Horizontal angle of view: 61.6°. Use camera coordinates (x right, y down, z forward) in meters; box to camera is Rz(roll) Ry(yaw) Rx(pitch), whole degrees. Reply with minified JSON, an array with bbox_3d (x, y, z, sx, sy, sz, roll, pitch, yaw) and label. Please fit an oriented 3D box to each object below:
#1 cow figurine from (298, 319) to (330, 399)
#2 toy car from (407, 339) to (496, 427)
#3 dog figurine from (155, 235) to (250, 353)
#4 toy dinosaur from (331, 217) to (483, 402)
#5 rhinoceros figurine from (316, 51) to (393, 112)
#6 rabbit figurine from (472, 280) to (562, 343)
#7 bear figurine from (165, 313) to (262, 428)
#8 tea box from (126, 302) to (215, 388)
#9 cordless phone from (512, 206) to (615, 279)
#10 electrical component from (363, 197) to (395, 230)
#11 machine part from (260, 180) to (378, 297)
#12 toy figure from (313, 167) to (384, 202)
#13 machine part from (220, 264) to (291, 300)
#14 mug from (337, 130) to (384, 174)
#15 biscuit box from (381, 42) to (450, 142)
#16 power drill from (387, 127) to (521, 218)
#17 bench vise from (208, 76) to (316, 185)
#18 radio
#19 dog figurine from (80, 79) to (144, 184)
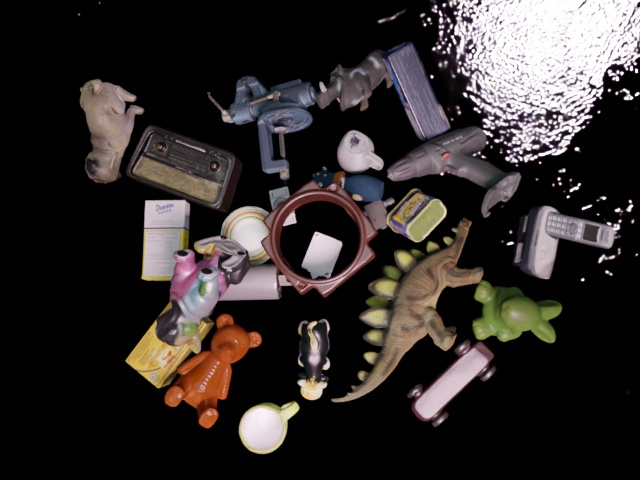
[{"bbox_3d":[-0.012,0.249,1.109,0.068,0.098,0.167,0,83,-2],"label":"cow figurine"},{"bbox_3d":[0.271,0.290,1.104,0.202,0.053,0.089,-46,72,2],"label":"toy car"},{"bbox_3d":[-0.237,0.115,1.066,0.109,0.191,0.219,32,121,21],"label":"dog figurine"},{"bbox_3d":[0.190,0.146,1.106,0.199,0.105,0.471,26,77,14],"label":"toy dinosaur"},{"bbox_3d":[0.077,-0.347,1.181,0.190,0.073,0.112,-35,83,-1],"label":"rhinoceros figurine"},{"bbox_3d":[0.384,0.152,1.052,0.159,0.170,0.121,14,85,7],"label":"rabbit figurine"},{"bbox_3d":[-0.213,0.262,1.111,0.120,0.132,0.196,38,93,-9],"label":"bear figurine"},{"bbox_3d":[-0.319,0.217,1.150,0.098,0.068,0.169,38,89,8],"label":"tea box"},{"bbox_3d":[0.503,0.015,1.105,0.184,0.088,0.146,12,84,1],"label":"cordless phone"},{"bbox_3d":[0.127,-0.053,1.169,0.094,0.021,0.063,-28,82,0],"label":"electrical component"},{"bbox_3d":[-0.002,-0.003,1.079,0.201,0.087,0.201,-39,85,-1],"label":"machine part"},{"bbox_3d":[0.059,-0.116,1.162,0.155,0.064,0.057,11,118,16],"label":"toy figure"},{"bbox_3d":[-0.169,0.091,1.149,0.243,0.079,0.079,-2,84,3],"label":"machine part"},{"bbox_3d":[0.084,-0.185,1.145,0.110,0.107,0.081,37,89,9],"label":"mug"},{"bbox_3d":[0.201,-0.312,1.132,0.063,0.059,0.202,-28,111,2],"label":"biscuit box"},{"bbox_3d":[0.282,-0.135,1.095,0.232,0.085,0.208,-32,50,-21],"label":"power drill"},{"bbox_3d":[-0.111,-0.243,1.164,0.224,0.128,0.240,-8,79,6],"label":"bench vise"},{"bbox_3d":[-0.294,-0.158,1.188,0.230,0.073,0.131,20,86,6],"label":"radio"},{"bbox_3d":[-0.474,-0.230,1.166,0.121,0.172,0.190,7,77,16],"label":"dog figurine"}]
